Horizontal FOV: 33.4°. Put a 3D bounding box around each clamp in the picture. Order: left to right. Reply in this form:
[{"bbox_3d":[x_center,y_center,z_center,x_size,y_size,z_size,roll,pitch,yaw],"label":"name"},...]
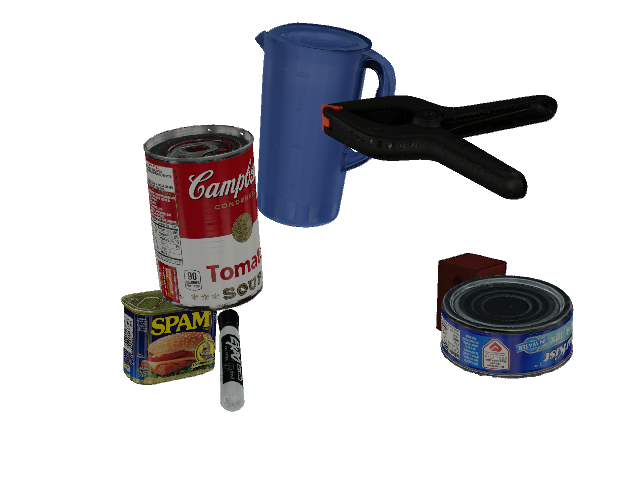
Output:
[{"bbox_3d":[0.105,-0.101,0.955,0.210,0.036,0.164,13,36,23],"label":"clamp"}]

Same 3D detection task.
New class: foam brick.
[{"bbox_3d":[0.156,0.058,1.107,0.051,0.078,0.053,-14,20,-42],"label":"foam brick"}]

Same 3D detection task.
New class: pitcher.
[{"bbox_3d":[-0.006,-0.142,1.337,0.144,0.243,0.149,-3,25,-22],"label":"pitcher"}]

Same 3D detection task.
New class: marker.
[{"bbox_3d":[-0.075,0.095,0.882,0.020,0.020,0.121,0,31,-7],"label":"marker"}]

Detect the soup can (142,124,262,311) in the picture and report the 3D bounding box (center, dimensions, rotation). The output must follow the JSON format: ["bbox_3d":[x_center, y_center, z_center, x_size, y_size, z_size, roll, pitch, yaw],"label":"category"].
[{"bbox_3d":[-0.073,-0.015,0.674,0.068,0.102,0.068,-3,22,1],"label":"soup can"}]

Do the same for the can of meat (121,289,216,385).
[{"bbox_3d":[-0.159,0.100,1.128,0.101,0.084,0.058,-7,19,-34],"label":"can of meat"}]

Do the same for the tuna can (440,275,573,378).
[{"bbox_3d":[0.121,0.054,0.693,0.086,0.034,0.086,-3,22,1],"label":"tuna can"}]
